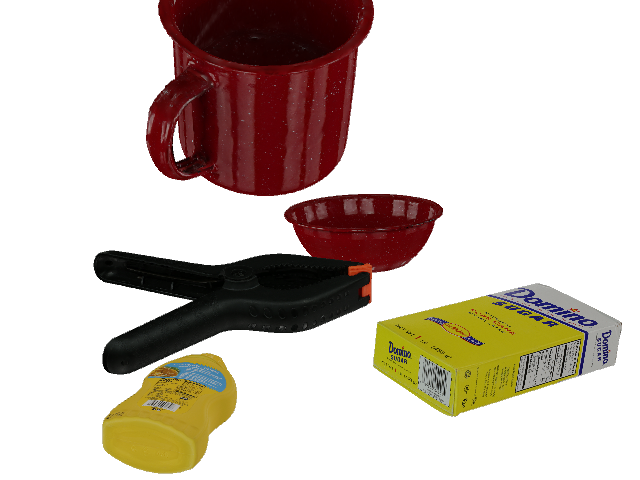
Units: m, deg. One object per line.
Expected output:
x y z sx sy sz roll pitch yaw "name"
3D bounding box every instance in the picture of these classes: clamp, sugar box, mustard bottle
-0.067 0.037 0.784 0.209 0.036 0.165 -8 25 -18 "clamp"
0.138 0.079 0.824 0.175 0.048 0.093 -13 27 -33 "sugar box"
-0.137 0.161 1.069 0.096 0.058 0.191 7 20 13 "mustard bottle"

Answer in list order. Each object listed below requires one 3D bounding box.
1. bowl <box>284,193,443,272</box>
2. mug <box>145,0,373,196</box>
0.045 -0.005 1.085 0.162 0.055 0.162 -2 14 0 "bowl"
-0.033 -0.068 0.483 0.093 0.081 0.117 31 53 22 "mug"
